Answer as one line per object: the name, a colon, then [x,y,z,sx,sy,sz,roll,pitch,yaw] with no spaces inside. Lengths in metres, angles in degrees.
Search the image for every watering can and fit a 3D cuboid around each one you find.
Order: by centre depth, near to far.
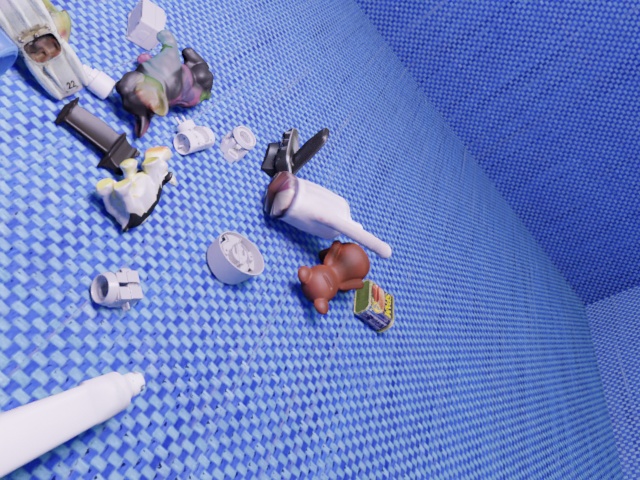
watering can: [0.003,-0.055,1.086,0.223,0.103,0.351,23,6,-24]

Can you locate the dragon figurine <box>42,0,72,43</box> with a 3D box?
dragon figurine: [-0.570,-0.481,0.836,0.407,0.121,0.247,50,16,-15]
